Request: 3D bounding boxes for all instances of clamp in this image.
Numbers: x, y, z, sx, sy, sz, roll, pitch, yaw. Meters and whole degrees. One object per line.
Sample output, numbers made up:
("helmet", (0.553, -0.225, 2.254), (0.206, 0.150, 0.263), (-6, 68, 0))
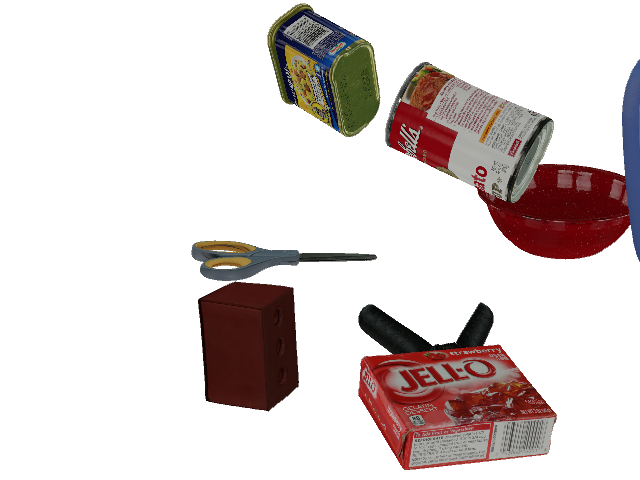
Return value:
("clamp", (0.112, 0.101, 0.887), (0.120, 0.039, 0.171), (-10, 35, -14))

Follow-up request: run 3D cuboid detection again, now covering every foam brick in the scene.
("foam brick", (-0.050, 0.074, 0.761), (0.051, 0.078, 0.052), (4, 16, 25))

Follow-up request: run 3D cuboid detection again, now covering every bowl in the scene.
("bowl", (0.234, -0.025, 1.043), (0.162, 0.055, 0.162), (-1, 23, 0))

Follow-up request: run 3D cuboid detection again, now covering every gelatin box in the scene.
("gelatin box", (0.074, 0.090, 0.591), (0.089, 0.030, 0.073), (-2, 26, -17))

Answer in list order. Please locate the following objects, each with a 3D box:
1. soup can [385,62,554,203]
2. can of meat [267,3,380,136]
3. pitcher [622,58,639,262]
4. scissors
("soup can", (0.107, -0.078, 0.768), (0.102, 0.068, 0.068), (28, 9, 18))
("can of meat", (0.006, -0.154, 0.977), (0.057, 0.102, 0.084), (-40, 54, -20))
("pitcher", (0.250, -0.020, 0.604), (0.149, 0.243, 0.144), (-1, 22, 16))
("scissors", (-0.043, 0.025, 1.146), (0.202, 0.016, 0.096), (5, 22, 5))
